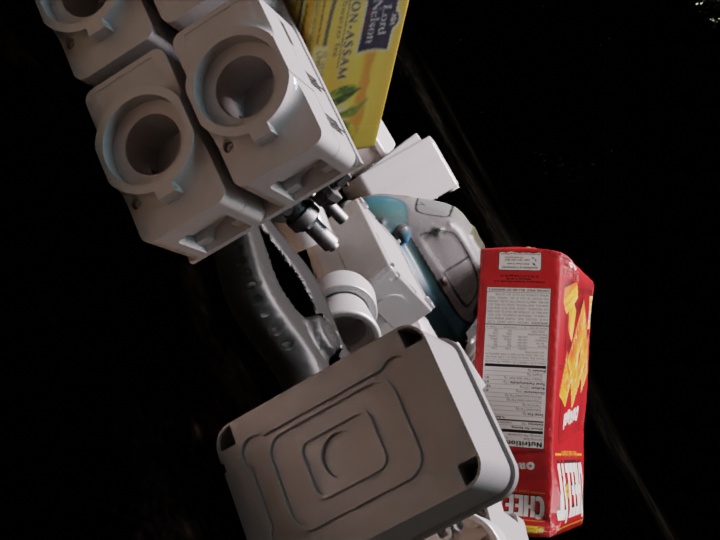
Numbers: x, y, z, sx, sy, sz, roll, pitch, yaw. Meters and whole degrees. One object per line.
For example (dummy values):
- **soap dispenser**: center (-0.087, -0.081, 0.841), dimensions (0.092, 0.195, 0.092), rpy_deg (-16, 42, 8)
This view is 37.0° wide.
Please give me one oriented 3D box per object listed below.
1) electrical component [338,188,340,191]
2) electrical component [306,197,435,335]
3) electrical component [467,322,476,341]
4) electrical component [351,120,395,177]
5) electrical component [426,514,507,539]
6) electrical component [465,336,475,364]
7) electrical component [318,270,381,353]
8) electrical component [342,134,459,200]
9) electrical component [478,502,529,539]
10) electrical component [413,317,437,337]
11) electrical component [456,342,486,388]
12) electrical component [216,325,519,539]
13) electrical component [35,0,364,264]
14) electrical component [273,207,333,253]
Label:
- **electrical component**: center (-0.040, -0.096, 0.822), dimensions (0.078, 0.058, 0.057), rpy_deg (58, 16, -13)
- **electrical component**: center (0.000, 0.000, 0.771), dimensions (0.061, 0.061, 0.096), rpy_deg (45, 14, -42)
- **electrical component**: center (0.113, 0.031, 1.120), dimensions (0.096, 0.062, 0.061), rpy_deg (39, 25, -58)
- **electrical component**: center (-0.011, -0.141, 1.042), dimensions (0.099, 0.048, 0.099), rpy_deg (59, 13, -10)
- **electrical component**: center (0.063, 0.172, 0.645), dimensions (0.055, 0.055, 0.047), rpy_deg (65, 10, 19)
- **electrical component**: center (0.128, 0.095, 1.086), dimensions (0.048, 0.048, 0.062), rpy_deg (58, 20, -13)
- **electrical component**: center (-0.010, 0.031, 0.687), dimensions (0.045, 0.045, 0.055), rpy_deg (54, 14, -26)
- **electrical component**: center (0.028, -0.075, 0.968), dimensions (0.061, 0.096, 0.062), rpy_deg (60, -17, -3)
- **electrical component**: center (0.082, 0.178, 0.711), dimensions (0.064, 0.042, 0.081), rpy_deg (40, 27, -37)
- **electrical component**: center (0.043, 0.065, 0.822), dimensions (0.062, 0.043, 0.043), rpy_deg (58, 13, -21)
- **electrical component**: center (0.053, 0.091, 0.761), dimensions (0.042, 0.064, 0.081), rpy_deg (56, 13, -18)
- **electrical component**: center (0.004, 0.084, 0.476), dimensions (0.057, 0.113, 0.078), rpy_deg (30, 33, -61)
- **electrical component**: center (-0.091, -0.113, 0.552), dimensions (0.186, 0.105, 0.060), rpy_deg (65, 14, 17)
- **electrical component**: center (-0.042, -0.038, 0.729), dimensions (0.046, 0.040, 0.040), rpy_deg (66, 12, -4)
